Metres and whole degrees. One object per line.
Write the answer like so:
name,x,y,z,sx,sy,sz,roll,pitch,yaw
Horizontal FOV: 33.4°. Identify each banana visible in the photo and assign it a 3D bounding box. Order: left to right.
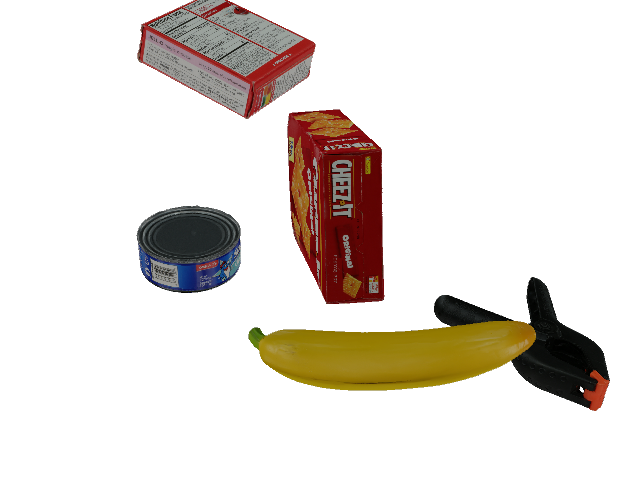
banana,0.043,0.072,0.705,0.198,0.037,0.069,0,29,8

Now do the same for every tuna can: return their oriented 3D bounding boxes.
tuna can,-0.109,0.007,0.890,0.086,0.034,0.086,1,33,-1

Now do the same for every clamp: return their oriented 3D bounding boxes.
clamp,0.195,0.084,0.931,0.120,0.039,0.172,-20,41,-31

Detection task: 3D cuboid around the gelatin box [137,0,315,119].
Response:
gelatin box,-0.060,-0.120,0.682,0.089,0.030,0.073,29,41,17

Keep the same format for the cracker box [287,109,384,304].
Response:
cracker box,0.013,-0.044,1.172,0.072,0.164,0.214,-5,19,-8
